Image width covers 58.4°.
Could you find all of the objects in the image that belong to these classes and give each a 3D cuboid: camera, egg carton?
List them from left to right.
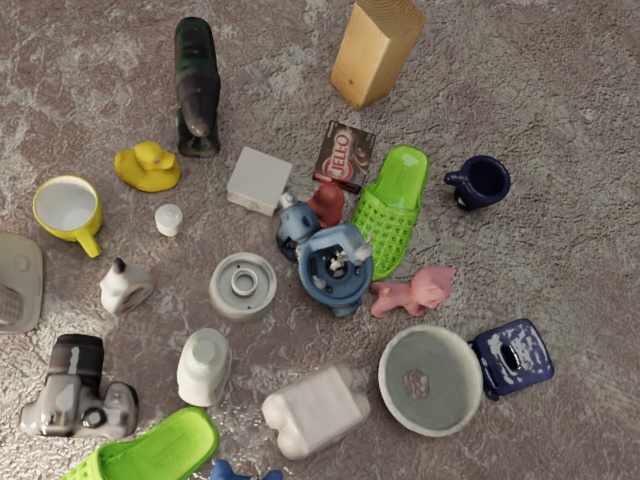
[{"bbox_3d":[-0.321,0.199,0.780,0.143,0.100,0.137,5,69,-10],"label":"camera"},{"bbox_3d":[-0.003,0.251,0.846,0.150,0.069,0.107,-26,77,-20],"label":"egg carton"}]

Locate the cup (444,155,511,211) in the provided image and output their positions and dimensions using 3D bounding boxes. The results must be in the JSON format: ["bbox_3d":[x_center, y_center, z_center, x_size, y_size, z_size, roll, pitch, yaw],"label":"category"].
[{"bbox_3d":[0.266,-0.092,1.021,0.118,0.095,0.091,2,69,-11],"label":"cup"}]

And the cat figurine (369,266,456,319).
[{"bbox_3d":[0.153,0.079,0.919,0.128,0.117,0.067,-3,70,-13],"label":"cat figurine"}]

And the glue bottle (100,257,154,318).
[{"bbox_3d":[-0.275,0.059,0.804,0.037,0.173,0.078,43,67,6],"label":"glue bottle"}]

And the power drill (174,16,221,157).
[{"bbox_3d":[-0.193,-0.221,0.909,0.076,0.208,0.229,-4,70,-13],"label":"power drill"}]

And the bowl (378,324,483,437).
[{"bbox_3d":[0.162,0.219,0.891,0.167,0.074,0.167,4,69,-11],"label":"bowl"}]

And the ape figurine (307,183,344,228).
[{"bbox_3d":[0.010,-0.064,0.956,0.078,0.092,0.076,-11,72,-16],"label":"ape figurine"}]

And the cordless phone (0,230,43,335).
[{"bbox_3d":[-0.441,0.045,0.766,0.094,0.185,0.147,-4,70,-13],"label":"cordless phone"}]

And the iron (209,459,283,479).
[{"bbox_3d":[-0.113,0.418,0.719,0.119,0.141,0.258,13,67,-7],"label":"iron"}]

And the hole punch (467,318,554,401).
[{"bbox_3d":[0.305,0.193,0.923,0.101,0.091,0.108,-17,74,-18],"label":"hole punch"}]

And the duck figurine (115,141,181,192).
[{"bbox_3d":[-0.278,-0.128,0.921,0.104,0.086,0.077,10,68,-8],"label":"duck figurine"}]

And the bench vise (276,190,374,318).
[{"bbox_3d":[0.001,0.011,0.856,0.207,0.219,0.122,38,67,4],"label":"bench vise"}]
